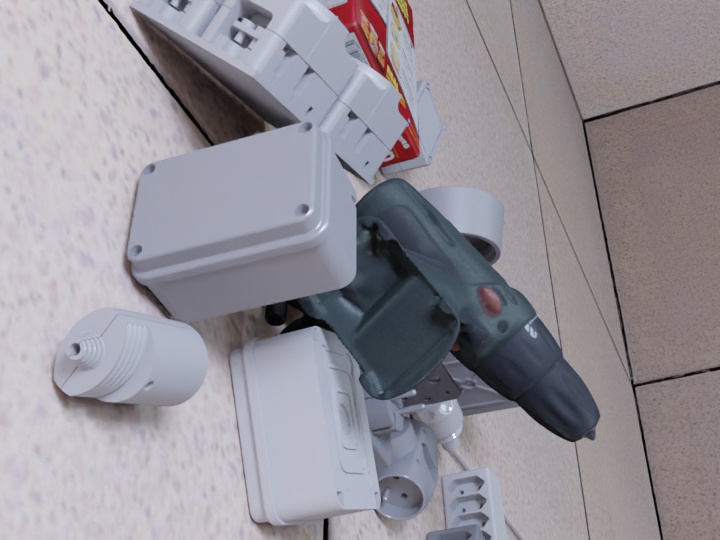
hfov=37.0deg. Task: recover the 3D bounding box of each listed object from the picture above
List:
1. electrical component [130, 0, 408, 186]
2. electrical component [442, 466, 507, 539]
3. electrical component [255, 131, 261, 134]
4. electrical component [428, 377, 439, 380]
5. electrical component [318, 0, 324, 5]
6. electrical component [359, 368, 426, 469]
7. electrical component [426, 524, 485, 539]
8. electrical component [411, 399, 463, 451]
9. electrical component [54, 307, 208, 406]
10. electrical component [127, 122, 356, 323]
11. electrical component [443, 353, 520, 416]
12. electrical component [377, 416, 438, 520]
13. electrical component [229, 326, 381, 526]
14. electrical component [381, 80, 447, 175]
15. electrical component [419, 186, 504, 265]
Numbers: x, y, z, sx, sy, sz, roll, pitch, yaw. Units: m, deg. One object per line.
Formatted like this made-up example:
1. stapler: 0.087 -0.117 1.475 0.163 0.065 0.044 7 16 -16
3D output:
1. electrical component: -0.049 -0.134 0.706 0.060 0.105 0.186 -57 154 -1
2. electrical component: 0.115 0.240 1.015 0.075 0.047 0.083 50 30 -51
3. electrical component: -0.059 -0.051 0.692 0.064 0.081 0.042 37 35 -27
4. electrical component: 0.032 0.086 0.865 0.043 0.062 0.043 -14 90 -73
5. electrical component: -0.074 -0.216 0.784 0.061 0.062 0.096 -81 151 -51
6. electrical component: 0.008 0.099 0.758 0.083 0.076 0.047 58 25 -44
7. electrical component: 0.088 0.269 0.913 0.065 0.047 0.076 -72 144 -60
8. electrical component: 0.074 0.138 0.981 0.043 0.043 0.062 -80 151 -53
9. electrical component: -0.110 0.041 0.504 0.081 0.043 0.043 24 53 -68
10. electrical component: -0.063 -0.026 0.584 0.057 0.113 0.078 60 23 -47
11. electrical component: 0.101 0.084 1.001 0.108 0.109 0.056 58 27 -43
12. electrical component: 0.029 0.141 0.843 0.077 0.043 0.079 -67 139 -62
13. electrical component: -0.034 0.098 0.664 0.078 0.057 0.113 29 49 -66
14. electrical component: 0.041 -0.140 1.085 0.061 0.061 0.096 66 28 -27
15. electrical component: 0.090 -0.031 1.069 0.108 0.108 0.060 46 40 -57
